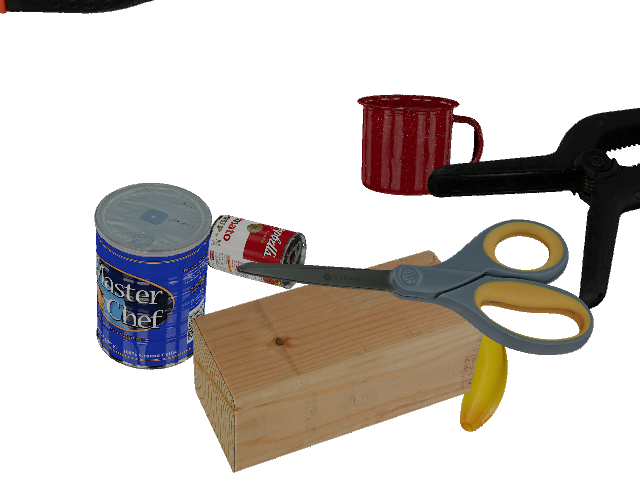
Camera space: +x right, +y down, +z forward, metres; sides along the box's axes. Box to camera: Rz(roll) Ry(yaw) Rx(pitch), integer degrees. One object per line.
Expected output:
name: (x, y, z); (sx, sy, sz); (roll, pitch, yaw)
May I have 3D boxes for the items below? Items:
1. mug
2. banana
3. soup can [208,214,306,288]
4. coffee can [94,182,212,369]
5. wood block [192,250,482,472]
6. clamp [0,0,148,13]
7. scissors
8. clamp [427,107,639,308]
mug: (0.092, -0.088, 0.986); (0.117, 0.081, 0.093); (2, 15, 2)
banana: (0.159, 0.123, 1.101); (0.070, 0.037, 0.198); (-27, 29, 9)
soup can: (-0.076, 0.012, 1.262); (0.102, 0.068, 0.068); (14, 5, 20)
coffee can: (-0.154, 0.033, 0.980); (0.102, 0.140, 0.103); (5, 37, -4)
wood block: (0.012, 0.090, 0.835); (0.205, 0.090, 0.091); (-15, 45, -19)
clamp: (-0.104, -0.157, 0.602); (0.171, 0.039, 0.120); (-10, 24, -25)
scissors: (0.061, 0.011, 0.617); (0.202, 0.096, 0.016); (17, -37, 3)
clamp: (0.209, -0.039, 0.802); (0.209, 0.036, 0.165); (-26, 52, -19)
